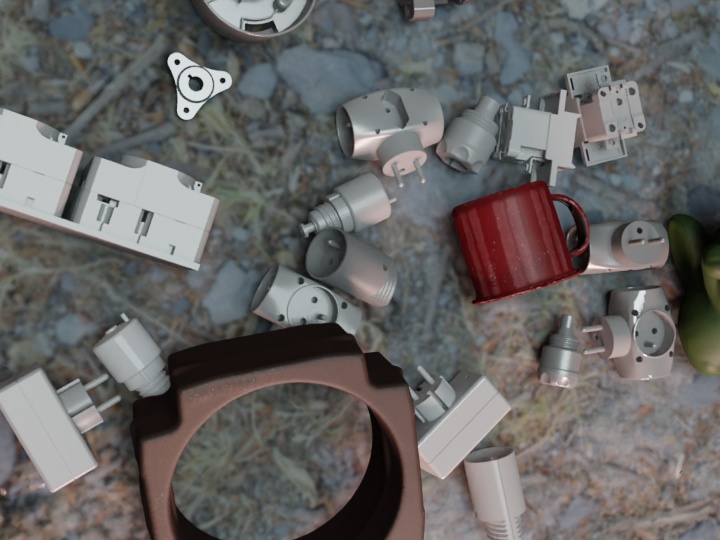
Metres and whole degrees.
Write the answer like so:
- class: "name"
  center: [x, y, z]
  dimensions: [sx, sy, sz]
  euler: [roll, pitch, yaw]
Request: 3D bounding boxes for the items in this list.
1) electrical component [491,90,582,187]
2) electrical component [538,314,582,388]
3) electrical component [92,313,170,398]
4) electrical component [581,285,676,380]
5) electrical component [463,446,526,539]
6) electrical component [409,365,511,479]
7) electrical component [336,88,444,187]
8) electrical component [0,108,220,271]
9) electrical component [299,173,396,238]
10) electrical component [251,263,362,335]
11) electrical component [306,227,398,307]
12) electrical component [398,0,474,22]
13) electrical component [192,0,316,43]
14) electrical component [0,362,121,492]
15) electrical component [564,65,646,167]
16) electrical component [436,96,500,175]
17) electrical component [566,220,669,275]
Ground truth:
- class: "electrical component"
  center: [0.146, -0.111, 0.905]
  dimensions: [0.064, 0.042, 0.081]
  euler: [7, 88, -14]
- class: "electrical component"
  center: [0.173, 0.069, 0.919]
  dimensions: [0.035, 0.035, 0.061]
  euler: [13, 85, -18]
- class: "electrical component"
  center: [-0.166, 0.072, 0.807]
  dimensions: [0.040, 0.040, 0.078]
  euler: [-38, 102, -14]
- class: "electrical component"
  center: [0.228, 0.056, 0.931]
  dimensions: [0.079, 0.044, 0.077]
  euler: [-7, 93, -18]
- class: "electrical component"
  center: [0.115, 0.192, 0.897]
  dimensions: [0.043, 0.043, 0.081]
  euler: [-14, 95, -17]
- class: "electrical component"
  center: [0.064, 0.112, 0.878]
  dimensions: [0.083, 0.047, 0.075]
  euler: [-44, 103, -13]
- class: "electrical component"
  center: [0.029, -0.101, 0.858]
  dimensions: [0.077, 0.043, 0.079]
  euler: [-12, 67, -17]
- class: "electrical component"
  center: [-0.202, -0.058, 0.760]
  dimensions: [0.186, 0.105, 0.060]
  euler: [19, 85, -17]
- class: "electrical component"
  center: [-0.012, -0.047, 0.855]
  dimensions: [0.078, 0.040, 0.040]
  euler: [-27, 98, -16]
- class: "electrical component"
  center: [-0.050, 0.047, 0.842]
  dimensions: [0.077, 0.044, 0.079]
  euler: [30, 82, -16]
- class: "electrical component"
  center: [0.000, 0.000, 0.852]
  dimensions: [0.081, 0.043, 0.043]
  euler: [27, 81, -44]
- class: "electrical component"
  center: [0.063, -0.243, 0.869]
  dimensions: [0.057, 0.058, 0.078]
  euler: [-7, 92, -15]
- class: "electrical component"
  center: [-0.083, -0.221, 0.818]
  dimensions: [0.099, 0.064, 0.099]
  euler: [0, 91, -18]
- class: "electrical component"
  center: [-0.214, 0.104, 0.788]
  dimensions: [0.076, 0.047, 0.083]
  euler: [-30, 99, -15]
- class: "electrical component"
  center: [0.207, -0.132, 0.913]
  dimensions: [0.042, 0.064, 0.081]
  euler: [-16, 96, -16]
- class: "electrical component"
  center: [0.094, -0.113, 0.887]
  dimensions: [0.043, 0.043, 0.062]
  euler: [32, 81, -16]
- class: "electrical component"
  center: [0.227, -0.021, 0.912]
  dimensions: [0.077, 0.079, 0.043]
  euler: [-4, 87, -18]
